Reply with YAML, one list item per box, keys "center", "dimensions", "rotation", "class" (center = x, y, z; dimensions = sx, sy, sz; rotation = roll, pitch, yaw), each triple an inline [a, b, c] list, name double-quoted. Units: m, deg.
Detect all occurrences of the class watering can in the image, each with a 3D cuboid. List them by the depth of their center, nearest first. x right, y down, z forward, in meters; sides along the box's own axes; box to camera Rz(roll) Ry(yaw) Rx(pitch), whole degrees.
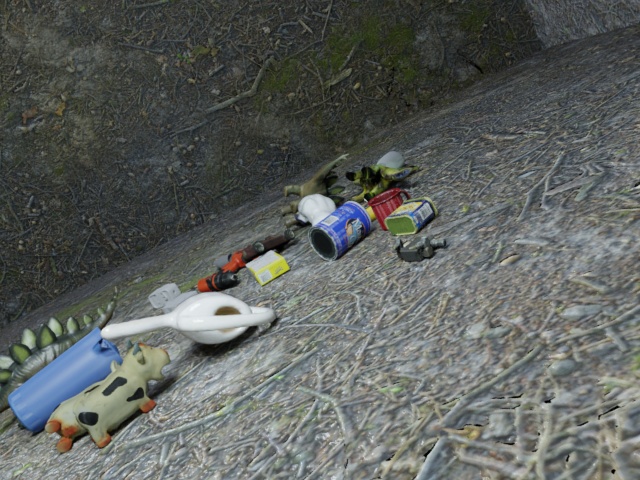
- center: [-0.271, 0.167, 1.090]
  dimensions: [0.348, 0.104, 0.223]
  rotation: [-1, -3, -20]
  class: "watering can"

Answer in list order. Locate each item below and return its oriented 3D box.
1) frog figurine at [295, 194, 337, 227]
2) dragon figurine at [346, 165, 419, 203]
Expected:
- center: [0.005, -0.079, 1.574]
  dimensions: [0.136, 0.123, 0.160]
  rotation: [37, -7, -15]
  class: "frog figurine"
- center: [0.233, -0.220, 1.744]
  dimensions: [0.246, 0.121, 0.408]
  rotation: [-27, 12, -35]
  class: "dragon figurine"
